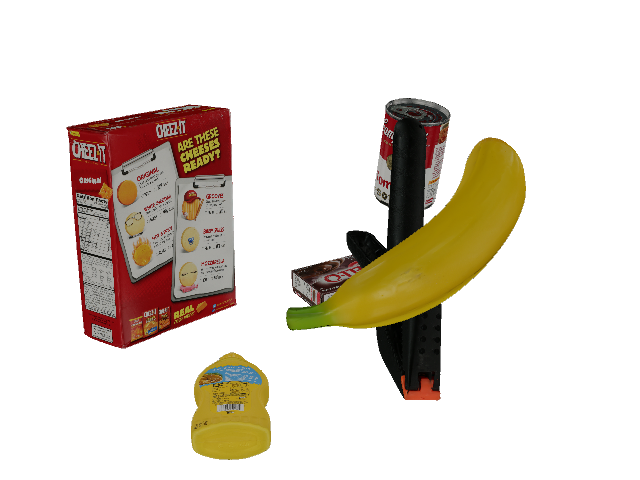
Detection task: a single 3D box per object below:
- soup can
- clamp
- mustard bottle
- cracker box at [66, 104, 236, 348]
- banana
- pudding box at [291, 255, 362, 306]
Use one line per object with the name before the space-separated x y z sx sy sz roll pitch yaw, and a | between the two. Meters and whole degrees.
soup can | 0.095 -0.091 1.126 0.068 0.102 0.068 5 29 -3
clamp | 0.064 0.022 0.823 0.036 0.210 0.165 2 -42 -14
mustard bottle | -0.113 0.199 1.357 0.096 0.058 0.191 -3 26 -3
cracker box | -0.165 -0.019 1.070 0.072 0.214 0.163 11 20 37
banana | 0.066 -0.007 0.567 0.070 0.037 0.197 19 41 35
pudding box | 0.029 0.059 1.471 0.113 0.039 0.090 -16 26 -25
